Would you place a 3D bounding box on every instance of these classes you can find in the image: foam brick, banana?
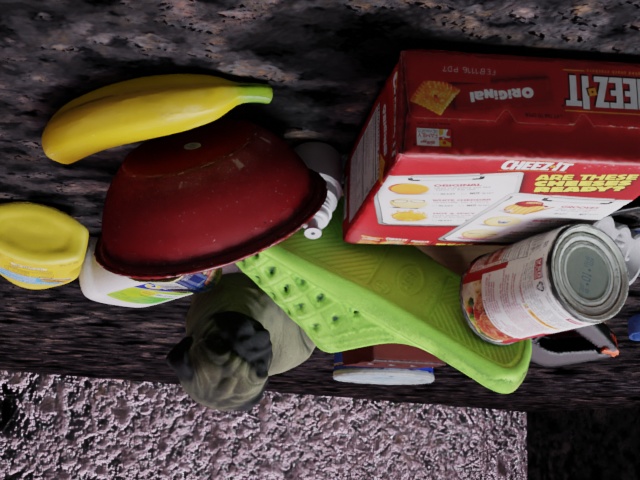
[{"bbox_3d":[0.063,0.084,0.923,0.078,0.051,0.053,6,168,-28],"label":"foam brick"},{"bbox_3d":[-0.126,-0.075,0.687,0.198,0.037,0.069,-7,164,36],"label":"banana"}]

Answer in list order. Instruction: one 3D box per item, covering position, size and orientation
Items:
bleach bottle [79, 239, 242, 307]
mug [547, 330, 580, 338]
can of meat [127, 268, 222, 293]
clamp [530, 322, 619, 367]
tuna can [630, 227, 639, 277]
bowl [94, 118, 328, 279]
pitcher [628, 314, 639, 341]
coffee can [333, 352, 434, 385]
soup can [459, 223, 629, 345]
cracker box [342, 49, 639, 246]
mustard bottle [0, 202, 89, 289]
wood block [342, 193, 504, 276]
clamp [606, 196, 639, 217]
[{"bbox_3d":[-0.125,0.016,1.045,0.102,0.068,0.251,14,160,-43],"label":"bleach bottle"},{"bbox_3d":[0.265,0.077,1.235,0.081,0.093,0.117,8,-156,-5],"label":"mug"},{"bbox_3d":[-0.111,-0.011,0.829,0.057,0.102,0.084,0,170,12],"label":"can of meat"},{"bbox_3d":[0.224,0.084,1.152,0.210,0.036,0.165,9,131,-2],"label":"clamp"},{"bbox_3d":[0.317,0.012,1.028,0.086,0.034,0.086,2,167,0],"label":"tuna can"},{"bbox_3d":[-0.079,-0.037,0.703,0.162,0.055,0.162,-12,-155,6],"label":"bowl"},{"bbox_3d":[0.393,0.075,1.024,0.145,0.149,0.242,43,-175,18],"label":"pitcher"},{"bbox_3d":[0.066,0.074,1.092,0.103,0.140,0.103,2,168,0],"label":"coffee can"},{"bbox_3d":[0.152,0.032,0.731,0.068,0.068,0.102,8,164,-26],"label":"soup can"},{"bbox_3d":[0.110,-0.051,0.688,0.164,0.072,0.214,2,167,-7],"label":"cracker box"},{"bbox_3d":[-0.282,0.012,1.052,0.096,0.058,0.192,11,166,-13],"label":"mustard bottle"},{"bbox_3d":[0.094,0.003,0.887,0.206,0.091,0.090,-5,167,26],"label":"wood block"},{"bbox_3d":[0.277,-0.048,0.745,0.171,0.039,0.120,-4,166,-18],"label":"clamp"}]
